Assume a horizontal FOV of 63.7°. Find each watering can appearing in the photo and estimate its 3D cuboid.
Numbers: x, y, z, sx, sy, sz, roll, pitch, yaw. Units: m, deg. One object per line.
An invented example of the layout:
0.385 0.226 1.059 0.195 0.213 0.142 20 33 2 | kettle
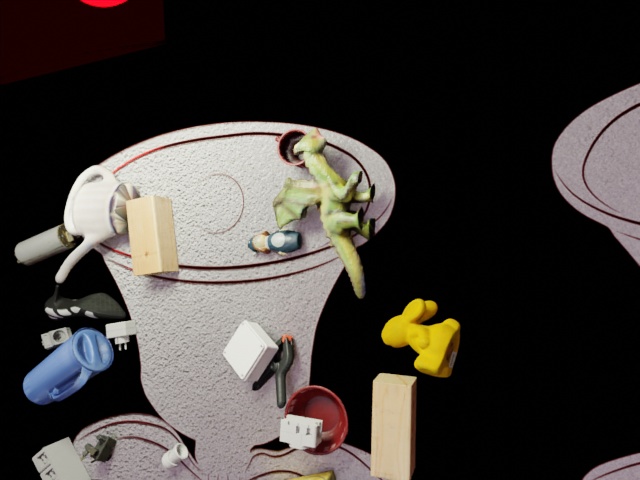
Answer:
-0.632 -0.047 1.457 0.224 0.103 0.352 0 76 18 | watering can

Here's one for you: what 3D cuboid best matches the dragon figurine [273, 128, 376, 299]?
0.004 -0.063 1.245 0.243 0.123 0.406 6 102 20 | dragon figurine
